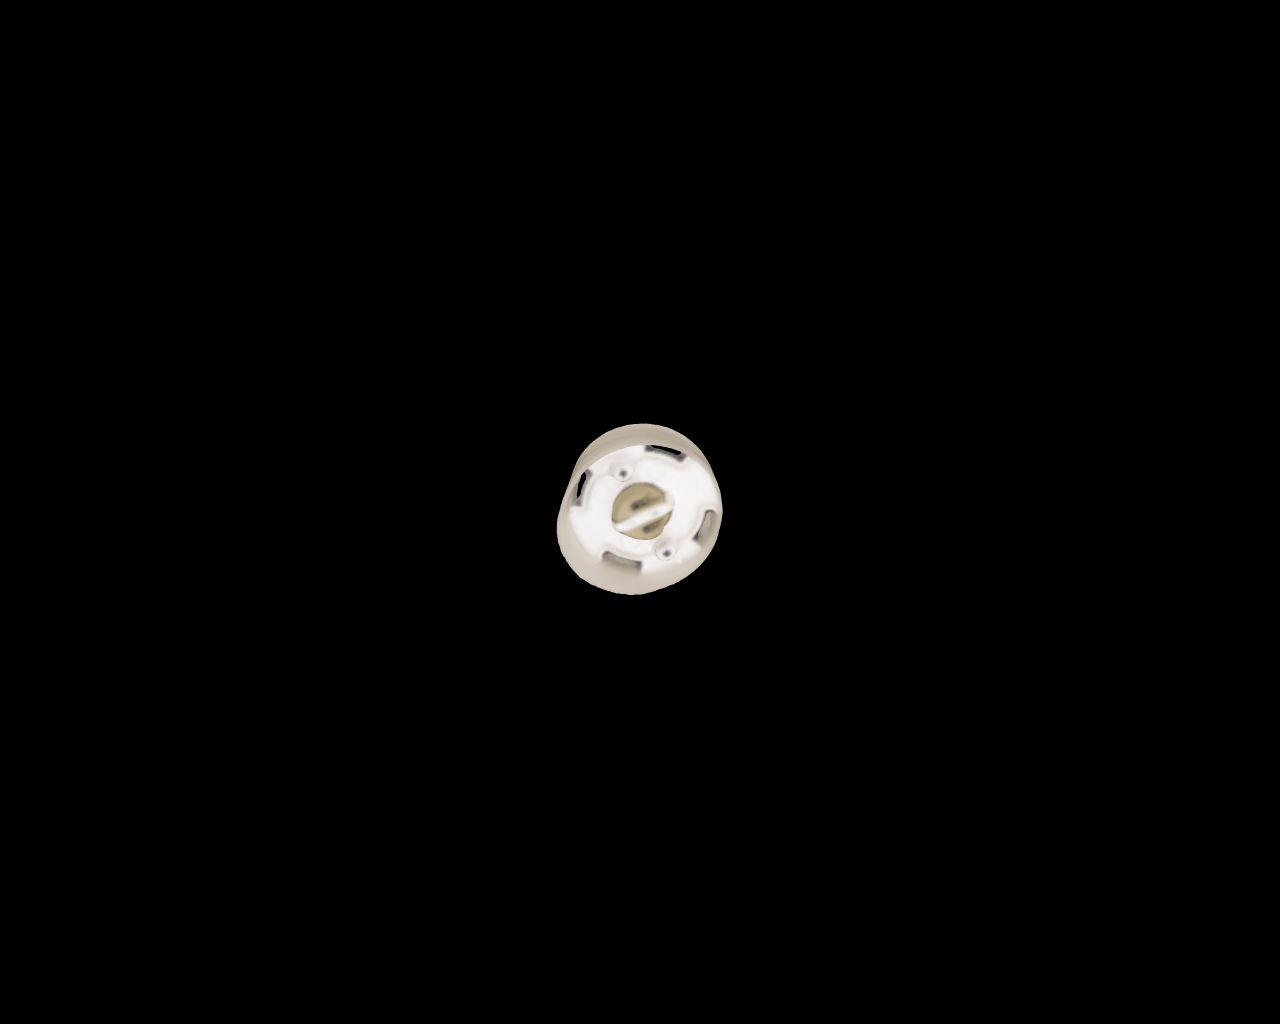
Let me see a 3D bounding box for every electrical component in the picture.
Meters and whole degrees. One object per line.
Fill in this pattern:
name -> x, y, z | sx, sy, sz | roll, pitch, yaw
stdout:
electrical component -> 0.001, -0.003, 0.650 | 0.099, 0.099, 0.064 | 0, 28, 0
